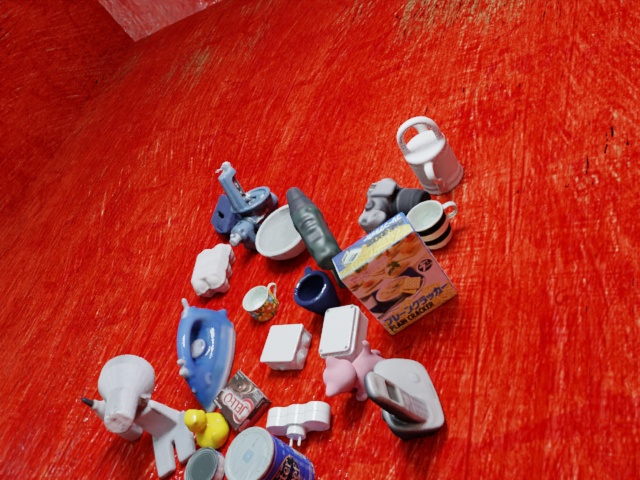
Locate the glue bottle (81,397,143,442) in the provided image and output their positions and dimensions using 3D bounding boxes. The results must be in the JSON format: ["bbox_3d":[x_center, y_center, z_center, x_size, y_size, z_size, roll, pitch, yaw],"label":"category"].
[{"bbox_3d":[-0.486,0.405,1.335,0.037,0.174,0.078,-35,39,8],"label":"glue bottle"}]

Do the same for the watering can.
[{"bbox_3d":[0.238,-0.203,1.289,0.101,0.195,0.172,-36,39,7],"label":"watering can"}]

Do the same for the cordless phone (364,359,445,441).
[{"bbox_3d":[0.126,0.247,0.970,0.094,0.186,0.147,-32,40,11],"label":"cordless phone"}]

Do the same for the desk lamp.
[{"bbox_3d":[-0.383,0.375,1.246,0.118,0.214,0.202,-39,39,4],"label":"desk lamp"}]

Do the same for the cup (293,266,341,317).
[{"bbox_3d":[0.000,0.119,1.264,0.091,0.095,0.117,-31,40,12],"label":"cup"}]

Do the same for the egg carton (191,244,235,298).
[{"bbox_3d":[-0.288,0.082,1.556,0.107,0.070,0.150,-20,43,24],"label":"egg carton"}]

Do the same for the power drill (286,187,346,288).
[{"bbox_3d":[0.012,0.005,1.270,0.075,0.209,0.229,-36,39,7],"label":"power drill"}]

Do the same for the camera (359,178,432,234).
[{"bbox_3d":[0.172,-0.076,1.300,0.136,0.101,0.143,5,57,42],"label":"camera"}]

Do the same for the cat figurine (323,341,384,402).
[{"bbox_3d":[0.059,0.246,1.079,0.128,0.118,0.067,-47,39,-7],"label":"cat figurine"}]

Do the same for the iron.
[{"bbox_3d":[-0.284,0.260,1.329,0.118,0.142,0.258,-26,42,19],"label":"iron"}]

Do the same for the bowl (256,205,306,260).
[{"bbox_3d":[-0.078,-0.008,1.463,0.167,0.075,0.167,-22,43,22],"label":"bowl"}]

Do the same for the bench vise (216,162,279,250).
[{"bbox_3d":[-0.198,-0.092,1.523,0.121,0.220,0.207,-22,43,22],"label":"bench vise"}]

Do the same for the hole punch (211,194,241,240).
[{"bbox_3d":[-0.269,-0.066,1.660,0.101,0.091,0.108,-49,39,-9],"label":"hole punch"}]

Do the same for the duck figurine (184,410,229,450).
[{"bbox_3d":[-0.249,0.395,1.219,0.104,0.086,0.077,18,66,47],"label":"duck figurine"}]
